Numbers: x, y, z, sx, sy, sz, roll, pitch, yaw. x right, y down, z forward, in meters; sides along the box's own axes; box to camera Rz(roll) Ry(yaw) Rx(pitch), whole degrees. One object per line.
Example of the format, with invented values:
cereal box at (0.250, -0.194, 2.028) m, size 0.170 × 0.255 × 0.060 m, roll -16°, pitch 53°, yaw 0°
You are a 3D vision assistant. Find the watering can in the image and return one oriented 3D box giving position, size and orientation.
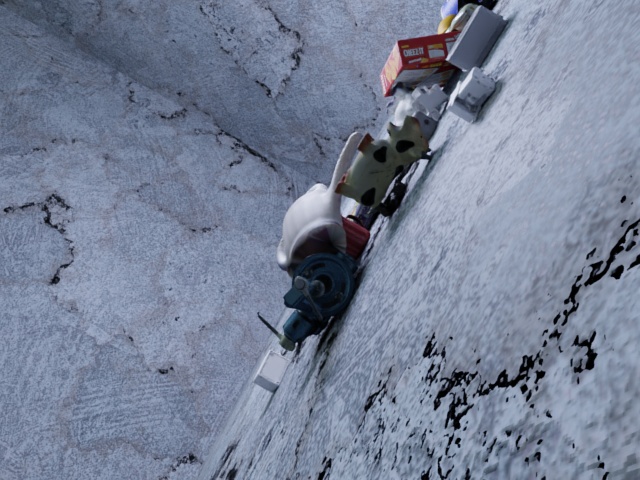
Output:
watering can at (0.003, -0.055, 1.094) m, size 0.342 × 0.103 × 0.229 m, roll -55°, pitch 27°, yaw 22°

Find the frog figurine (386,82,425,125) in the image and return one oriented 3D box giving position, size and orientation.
frog figurine at (0.226, -0.289, 1.268) m, size 0.135 × 0.123 × 0.162 m, roll -45°, pitch 49°, yaw 53°
